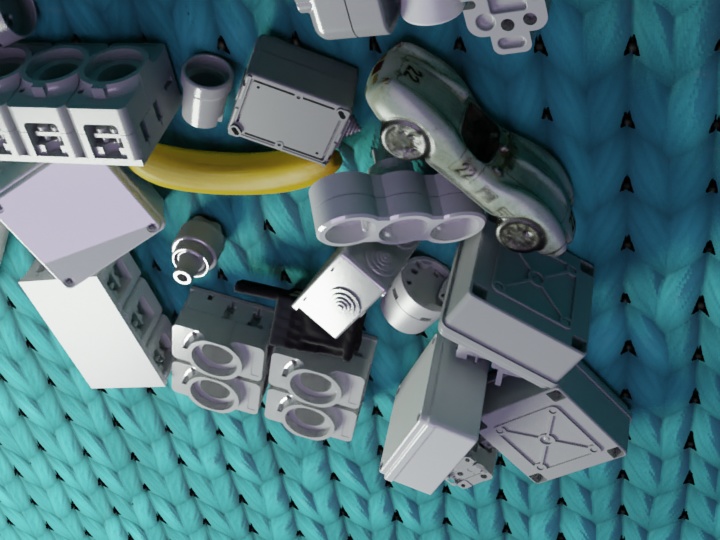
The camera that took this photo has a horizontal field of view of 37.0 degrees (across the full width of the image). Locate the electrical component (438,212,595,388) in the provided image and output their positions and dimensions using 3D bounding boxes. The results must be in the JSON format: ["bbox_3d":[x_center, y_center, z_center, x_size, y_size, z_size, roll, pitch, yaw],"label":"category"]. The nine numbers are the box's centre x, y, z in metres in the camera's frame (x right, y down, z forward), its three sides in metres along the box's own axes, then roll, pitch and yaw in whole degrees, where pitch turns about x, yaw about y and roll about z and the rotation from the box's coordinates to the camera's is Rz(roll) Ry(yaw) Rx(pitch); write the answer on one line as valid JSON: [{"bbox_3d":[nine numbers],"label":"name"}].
[{"bbox_3d":[0.127,0.023,0.863,0.109,0.108,0.056,28,133,-9],"label":"electrical component"}]

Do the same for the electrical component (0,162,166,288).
[{"bbox_3d":[-0.241,-0.057,0.922,0.109,0.056,0.108,-32,120,9],"label":"electrical component"}]

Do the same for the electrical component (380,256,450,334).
[{"bbox_3d":[0.050,0.023,0.930,0.055,0.055,0.047,29,139,-10],"label":"electrical component"}]

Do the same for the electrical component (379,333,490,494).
[{"bbox_3d":[0.070,0.132,0.991,0.056,0.108,0.108,22,136,-7],"label":"electrical component"}]

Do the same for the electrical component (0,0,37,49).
[{"bbox_3d":[-0.303,-0.209,0.828,0.077,0.043,0.079,-6,131,24],"label":"electrical component"}]

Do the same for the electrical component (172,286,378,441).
[{"bbox_3d":[-0.086,0.096,1.043,0.186,0.060,0.105,15,136,4],"label":"electrical component"}]

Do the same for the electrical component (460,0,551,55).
[{"bbox_3d":[0.097,-0.190,0.701,0.058,0.057,0.078,-3,132,22],"label":"electrical component"}]

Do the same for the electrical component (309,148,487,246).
[{"bbox_3d":[0.027,-0.063,0.839,0.138,0.073,0.052,-2,155,-20],"label":"electrical component"}]

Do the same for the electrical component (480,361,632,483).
[{"bbox_3d":[0.176,0.136,0.995,0.109,0.056,0.109,-29,119,38],"label":"electrical component"}]

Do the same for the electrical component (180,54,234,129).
[{"bbox_3d":[-0.121,-0.139,0.840,0.040,0.040,0.046,19,141,0],"label":"electrical component"}]

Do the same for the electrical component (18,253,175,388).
[{"bbox_3d":[-0.246,0.042,1.043,0.089,0.061,0.150,-4,132,22],"label":"electrical component"}]

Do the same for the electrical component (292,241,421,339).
[{"bbox_3d":[0.000,0.000,0.893,0.048,0.099,0.099,41,133,-4],"label":"electrical component"}]

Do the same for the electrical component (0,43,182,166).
[{"bbox_3d":[-0.229,-0.135,0.843,0.150,0.089,0.061,4,134,16],"label":"electrical component"}]

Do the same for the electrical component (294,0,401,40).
[{"bbox_3d":[-0.012,-0.206,0.725,0.059,0.053,0.095,-1,133,20],"label":"electrical component"}]

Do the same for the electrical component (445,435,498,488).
[{"bbox_3d":[0.108,0.176,1.053,0.042,0.063,0.081,39,133,-21],"label":"electrical component"}]

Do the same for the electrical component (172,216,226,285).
[{"bbox_3d":[-0.147,-0.014,0.954,0.043,0.062,0.043,10,135,10],"label":"electrical component"}]

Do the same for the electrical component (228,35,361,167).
[{"bbox_3d":[-0.043,-0.128,0.812,0.096,0.061,0.061,18,137,-10],"label":"electrical component"}]

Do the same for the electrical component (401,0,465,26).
[{"bbox_3d":[0.045,-0.198,0.719,0.045,0.045,0.055,2,133,17],"label":"electrical component"}]

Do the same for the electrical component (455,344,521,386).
[{"bbox_3d":[0.118,0.058,0.949,0.064,0.042,0.081,13,135,9],"label":"electrical component"}]
